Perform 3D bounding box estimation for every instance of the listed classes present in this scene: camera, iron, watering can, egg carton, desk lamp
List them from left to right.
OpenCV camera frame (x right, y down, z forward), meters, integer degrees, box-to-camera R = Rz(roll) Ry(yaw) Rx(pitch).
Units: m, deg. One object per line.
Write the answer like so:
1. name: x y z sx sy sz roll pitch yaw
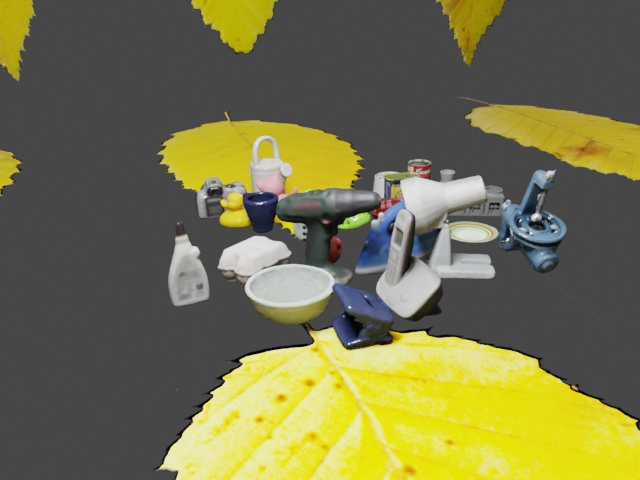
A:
1. camera: -0.283 -0.133 1.618 0.143 0.101 0.136 -8 24 -15
2. egg carton: -0.141 0.044 1.239 0.107 0.069 0.151 16 29 35
3. watering can: -0.146 -0.205 1.660 0.172 0.194 0.101 9 26 23
4. iron: 0.175 -0.022 1.283 0.259 0.141 0.118 -21 30 -37
5. desk lamp: 0.269 -0.033 1.211 0.203 0.214 0.118 1 24 6

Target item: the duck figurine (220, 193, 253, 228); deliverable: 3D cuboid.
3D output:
1. duck figurine: -0.217 -0.082 1.517 0.104 0.086 0.077 4 24 12

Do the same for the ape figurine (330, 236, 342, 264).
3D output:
1. ape figurine: 0.012 0.005 1.294 0.078 0.092 0.076 -3 23 -3

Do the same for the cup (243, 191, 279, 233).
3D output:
1. cup: -0.159 -0.071 1.475 0.092 0.095 0.117 -22 31 -39

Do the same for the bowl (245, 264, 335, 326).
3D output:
1. bowl: -0.054 0.112 1.071 0.167 0.075 0.167 -1 23 1

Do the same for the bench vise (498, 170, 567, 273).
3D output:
1. bench vise: 0.450 -0.060 1.256 0.122 0.220 0.206 -13 26 -25

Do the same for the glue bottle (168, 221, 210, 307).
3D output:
1. glue bottle: -0.262 0.044 1.116 0.078 0.173 0.037 -11 25 -21

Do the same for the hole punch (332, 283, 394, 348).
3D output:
1. hole punch: 0.075 0.125 1.014 0.101 0.091 0.108 -8 24 -14

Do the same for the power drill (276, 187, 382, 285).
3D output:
1. power drill: 0.019 -0.013 1.186 0.229 0.208 0.076 9 26 23

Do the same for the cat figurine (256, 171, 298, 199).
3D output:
1. cat figurine: -0.112 -0.129 1.578 0.127 0.118 0.067 13 27 30

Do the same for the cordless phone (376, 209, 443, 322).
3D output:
1. cordless phone: 0.169 0.045 1.072 0.094 0.185 0.147 -11 25 -21
